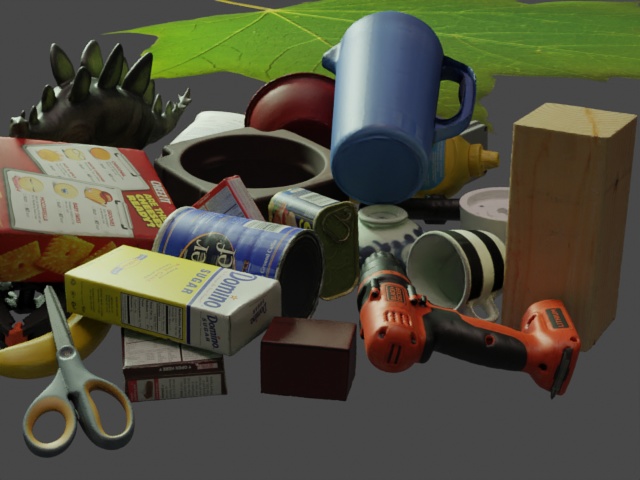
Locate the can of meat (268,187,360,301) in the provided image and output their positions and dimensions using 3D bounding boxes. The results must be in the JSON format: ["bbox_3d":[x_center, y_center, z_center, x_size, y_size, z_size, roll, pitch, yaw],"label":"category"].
[{"bbox_3d":[-0.007,0.001,1.109,0.057,0.102,0.084,-17,26,-34],"label":"can of meat"}]

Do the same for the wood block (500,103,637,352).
[{"bbox_3d":[0.231,-0.013,0.998,0.090,0.206,0.090,13,25,29],"label":"wood block"}]

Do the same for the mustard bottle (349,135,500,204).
[{"bbox_3d":[0.125,-0.095,1.319,0.192,0.096,0.058,-1,-13,20],"label":"mustard bottle"}]

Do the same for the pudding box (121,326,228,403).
[{"bbox_3d":[-0.132,0.100,0.954,0.090,0.039,0.113,-4,21,-9],"label":"pudding box"}]

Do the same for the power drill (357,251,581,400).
[{"bbox_3d":[0.124,0.071,0.946,0.187,0.057,0.184,10,24,-4],"label":"power drill"}]

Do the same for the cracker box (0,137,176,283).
[{"bbox_3d":[-0.262,-0.029,1.109,0.213,0.072,0.164,3,38,-36],"label":"cracker box"}]

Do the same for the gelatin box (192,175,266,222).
[{"bbox_3d":[-0.094,-0.011,1.122,0.073,0.089,0.030,-37,-10,31],"label":"gelatin box"}]

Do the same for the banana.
[{"bbox_3d":[-0.234,0.081,0.979,0.069,0.037,0.197,43,32,7],"label":"banana"}]

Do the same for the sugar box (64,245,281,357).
[{"bbox_3d":[-0.132,0.051,0.960,0.176,0.048,0.093,9,21,25],"label":"sugar box"}]

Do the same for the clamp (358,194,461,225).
[{"bbox_3d":[0.128,-0.036,1.269,0.171,0.039,0.120,4,6,-14],"label":"clamp"}]

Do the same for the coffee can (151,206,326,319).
[{"bbox_3d":[-0.079,0.028,1.042,0.140,0.103,0.102,11,25,25],"label":"coffee can"}]

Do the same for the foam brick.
[{"bbox_3d":[-0.009,0.102,0.927,0.078,0.051,0.053,4,22,11],"label":"foam brick"}]

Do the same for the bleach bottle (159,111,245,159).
[{"bbox_3d":[-0.171,-0.103,1.420,0.103,0.068,0.250,7,26,19],"label":"bleach bottle"}]

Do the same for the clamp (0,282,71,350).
[{"bbox_3d":[-0.303,0.050,1.072,0.164,0.036,0.210,7,24,-4],"label":"clamp"}]

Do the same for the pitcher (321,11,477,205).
[{"bbox_3d":[0.086,-0.150,1.233,0.149,0.145,0.242,-31,30,29],"label":"pitcher"}]

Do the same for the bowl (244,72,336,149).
[{"bbox_3d":[-0.019,-0.134,1.382,0.162,0.162,0.055,0,38,0],"label":"bowl"}]

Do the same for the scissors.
[{"bbox_3d":[-0.226,0.112,0.894,0.096,0.016,0.202,-24,46,-28],"label":"scissors"}]
